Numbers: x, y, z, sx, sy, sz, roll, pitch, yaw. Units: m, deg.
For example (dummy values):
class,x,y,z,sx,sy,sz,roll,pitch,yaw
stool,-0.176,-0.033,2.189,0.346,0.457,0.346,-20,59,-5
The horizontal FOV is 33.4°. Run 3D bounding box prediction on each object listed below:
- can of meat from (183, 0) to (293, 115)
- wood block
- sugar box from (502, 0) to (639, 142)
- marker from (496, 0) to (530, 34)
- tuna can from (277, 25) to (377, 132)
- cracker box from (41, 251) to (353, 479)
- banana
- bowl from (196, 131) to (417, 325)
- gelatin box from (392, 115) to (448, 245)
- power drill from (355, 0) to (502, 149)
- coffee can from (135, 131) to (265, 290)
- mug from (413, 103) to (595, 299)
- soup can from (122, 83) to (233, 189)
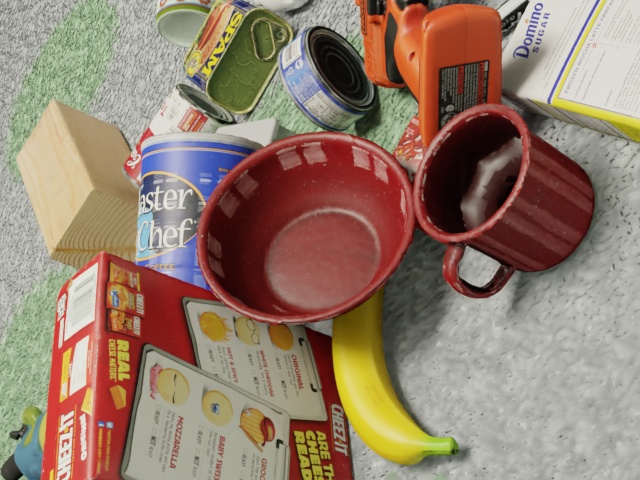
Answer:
class,x,y,z,sx,sy,sz,roll,pitch,yaw
can of meat,-0.083,-0.184,1.042,0.102,0.057,0.084,-59,34,7
wood block,-0.250,-0.055,1.143,0.090,0.090,0.206,-54,38,15
sugar box,0.193,-0.114,0.674,0.176,0.048,0.093,32,95,57
marker,0.141,-0.168,0.789,0.121,0.020,0.020,-36,45,33
tuna can,0.007,-0.133,0.877,0.034,0.086,0.086,-34,46,33
cracker box,-0.080,0.122,0.731,0.072,0.213,0.164,-35,45,36
banana,0.041,0.086,0.757,0.070,0.037,0.198,-29,48,11
bowl,-0.005,0.001,0.771,0.162,0.055,0.162,-8,57,12
gelatin box,0.083,-0.044,0.780,0.073,0.030,0.089,-61,36,6
power drill,0.071,-0.164,0.756,0.188,0.057,0.184,-111,11,-52
coffee can,-0.094,-0.005,0.843,0.103,0.102,0.140,-9,75,48
mug,0.116,-0.018,0.681,0.093,0.081,0.117,14,81,53
soup can,-0.139,-0.094,1.048,0.102,0.068,0.068,-54,38,15
